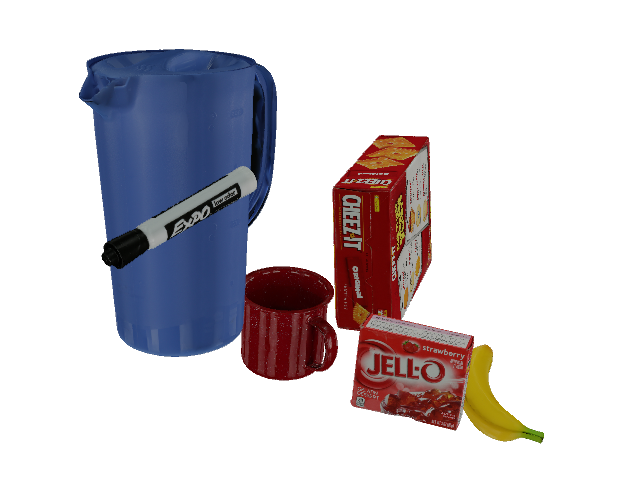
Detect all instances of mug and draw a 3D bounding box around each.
[{"bbox_3d":[-0.027,0.086,1.030,0.117,0.081,0.093,26,33,38],"label":"mug"}]

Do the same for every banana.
[{"bbox_3d":[0.192,0.178,1.236,0.069,0.037,0.198,10,24,-15],"label":"banana"}]

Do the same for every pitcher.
[{"bbox_3d":[-0.111,-0.036,0.885,0.149,0.243,0.145,0,19,-2],"label":"pitcher"}]

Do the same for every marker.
[{"bbox_3d":[-0.089,-0.015,0.681,0.120,0.020,0.020,-33,21,-36],"label":"marker"}]

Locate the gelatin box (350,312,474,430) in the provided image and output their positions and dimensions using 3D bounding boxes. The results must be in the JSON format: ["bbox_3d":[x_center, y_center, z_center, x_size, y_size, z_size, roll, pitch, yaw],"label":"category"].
[{"bbox_3d":[0.072,0.104,0.843,0.089,0.073,0.030,12,23,14],"label":"gelatin box"}]

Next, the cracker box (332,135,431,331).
[{"bbox_3d":[0.072,-0.014,1.200,0.072,0.164,0.213,3,21,17],"label":"cracker box"}]
